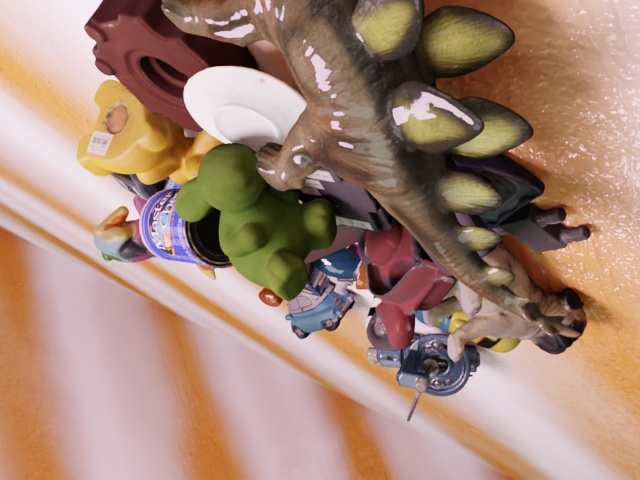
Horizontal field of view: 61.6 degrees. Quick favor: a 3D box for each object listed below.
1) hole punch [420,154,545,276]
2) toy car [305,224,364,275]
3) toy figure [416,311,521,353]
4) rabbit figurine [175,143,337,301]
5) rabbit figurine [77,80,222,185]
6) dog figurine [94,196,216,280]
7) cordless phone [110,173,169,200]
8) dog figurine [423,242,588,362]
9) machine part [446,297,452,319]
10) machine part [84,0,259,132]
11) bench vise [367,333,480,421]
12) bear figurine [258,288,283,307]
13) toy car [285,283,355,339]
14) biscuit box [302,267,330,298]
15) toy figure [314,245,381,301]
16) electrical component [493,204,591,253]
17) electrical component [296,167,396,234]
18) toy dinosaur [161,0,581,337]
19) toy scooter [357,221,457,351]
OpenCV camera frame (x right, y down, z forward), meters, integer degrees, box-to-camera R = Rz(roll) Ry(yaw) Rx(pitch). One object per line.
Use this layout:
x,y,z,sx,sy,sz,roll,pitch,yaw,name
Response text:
0.136,-0.043,0.523,0.116,0.092,0.142,51,164,7,hole punch
-0.002,-0.002,0.772,0.202,0.053,0.089,-27,125,39,toy car
0.205,0.101,0.779,0.180,0.082,0.089,15,160,20,toy figure
-0.075,-0.043,0.576,0.159,0.121,0.170,24,153,35,rabbit figurine
-0.195,-0.124,0.703,0.163,0.122,0.173,5,167,25,rabbit figurine
-0.298,0.012,1.044,0.219,0.191,0.108,39,155,9,dog figurine
-0.293,-0.107,0.869,0.184,0.089,0.146,21,160,27,cordless phone
0.237,0.055,0.647,0.191,0.121,0.172,-4,125,-12,dog figurine
0.136,0.043,0.743,0.139,0.084,0.039,30,-172,14,machine part
-0.147,-0.178,0.548,0.179,0.056,0.179,22,160,8,machine part
0.183,0.230,1.008,0.224,0.128,0.240,11,-171,17,bench vise
-0.127,0.023,0.932,0.196,0.132,0.120,7,129,32,bear figurine
-0.013,0.128,1.084,0.103,0.109,0.162,51,145,-13,toy car
-0.076,0.050,1.016,0.203,0.063,0.059,10,154,36,biscuit box
0.057,0.042,0.840,0.155,0.058,0.064,24,138,16,toy figure
0.226,-0.010,0.560,0.063,0.021,0.094,32,159,-18,electrical component
0.024,-0.069,0.609,0.115,0.058,0.134,12,156,28,electrical component
0.037,-0.094,0.392,0.199,0.105,0.470,-6,129,51,toy dinosaur
0.104,0.031,0.628,0.075,0.184,0.135,17,144,-23,toy scooter
